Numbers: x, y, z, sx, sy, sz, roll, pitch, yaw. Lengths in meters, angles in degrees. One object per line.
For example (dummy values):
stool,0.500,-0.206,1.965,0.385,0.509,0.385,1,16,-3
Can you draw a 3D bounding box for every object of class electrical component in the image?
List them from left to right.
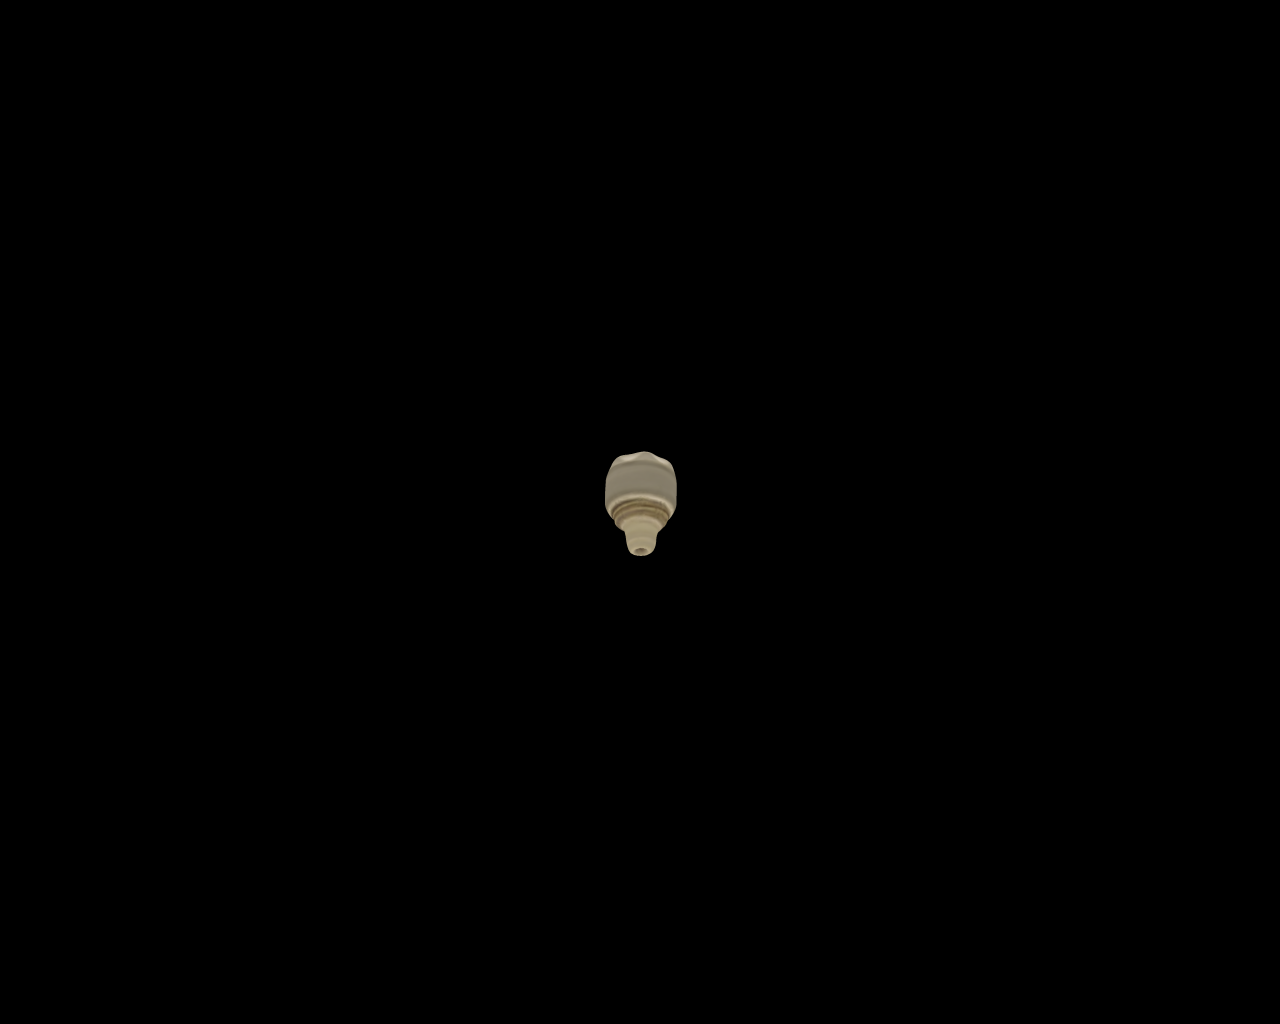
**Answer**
electrical component,0.001,-0.003,0.650,0.043,0.062,0.043,0,-29,0
